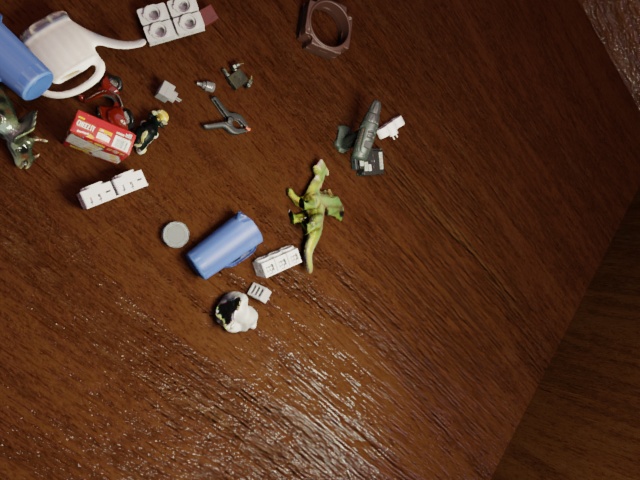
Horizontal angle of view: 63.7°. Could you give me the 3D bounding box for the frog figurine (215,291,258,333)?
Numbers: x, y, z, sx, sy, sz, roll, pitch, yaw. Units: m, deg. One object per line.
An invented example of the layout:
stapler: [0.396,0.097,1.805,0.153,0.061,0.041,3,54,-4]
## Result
frog figurine: [-0.282,0.251,1.782,0.158,0.122,0.139,31,62,-64]

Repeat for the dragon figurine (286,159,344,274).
dragon figurine: [0.006,-0.098,1.944,0.244,0.122,0.408,-13,97,-38]

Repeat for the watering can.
watering can: [-0.713,-0.568,1.514,0.349,0.105,0.222,-36,109,-8]
